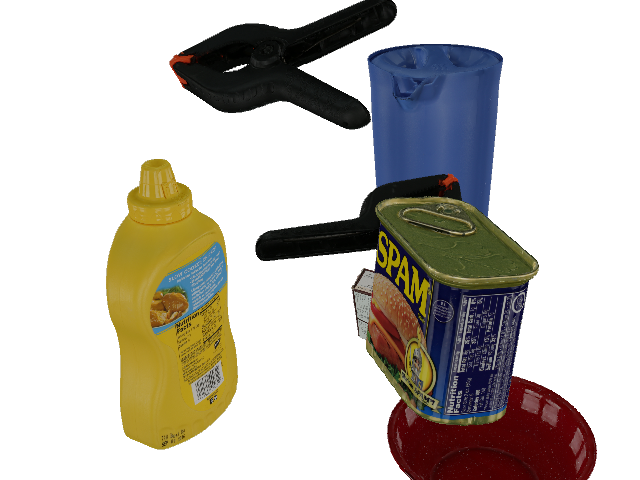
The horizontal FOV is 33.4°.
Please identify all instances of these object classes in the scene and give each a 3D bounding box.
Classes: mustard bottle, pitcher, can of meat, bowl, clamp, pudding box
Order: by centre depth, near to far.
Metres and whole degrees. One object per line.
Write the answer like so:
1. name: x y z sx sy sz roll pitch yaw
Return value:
1. can of meat: 0.062 0.034 0.548 0.057 0.084 0.102 -3 24 -18
2. mustard bottle: -0.099 0.037 0.707 0.058 0.192 0.096 16 33 30
3. clamp: -0.025 -0.136 0.788 0.172 0.120 0.039 10 -38 24
4. bowl: 0.133 0.174 0.844 0.162 0.055 0.162 0 32 0
5. clamp: 0.070 0.004 0.913 0.165 0.036 0.209 35 44 25
6. pitcher: 0.121 -0.079 1.107 0.149 0.243 0.145 -9 24 -17
7. pudding box: 0.095 0.087 1.220 0.114 0.090 0.039 16 49 22
